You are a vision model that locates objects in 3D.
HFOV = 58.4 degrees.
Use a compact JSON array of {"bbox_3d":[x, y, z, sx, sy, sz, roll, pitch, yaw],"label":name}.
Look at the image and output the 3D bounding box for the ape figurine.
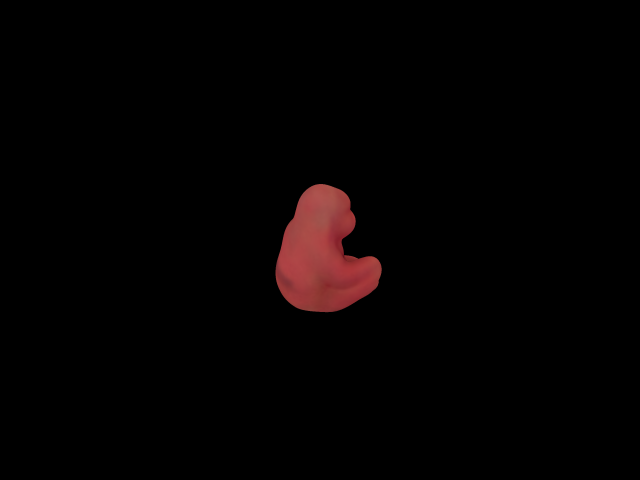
[{"bbox_3d":[0.004,0.001,0.400,0.076,0.092,0.077,-17,48,-16],"label":"ape figurine"}]
